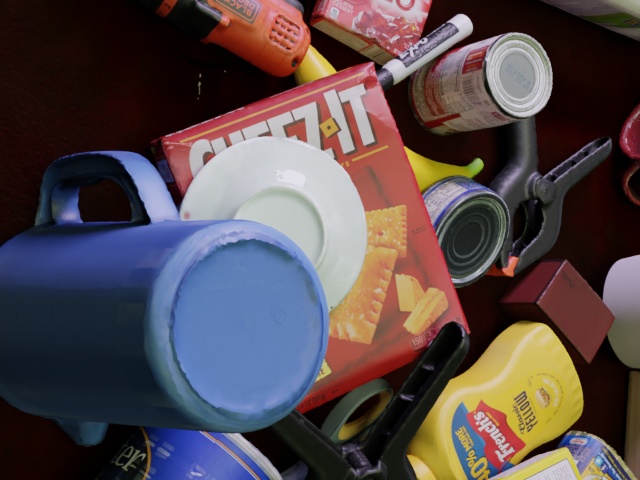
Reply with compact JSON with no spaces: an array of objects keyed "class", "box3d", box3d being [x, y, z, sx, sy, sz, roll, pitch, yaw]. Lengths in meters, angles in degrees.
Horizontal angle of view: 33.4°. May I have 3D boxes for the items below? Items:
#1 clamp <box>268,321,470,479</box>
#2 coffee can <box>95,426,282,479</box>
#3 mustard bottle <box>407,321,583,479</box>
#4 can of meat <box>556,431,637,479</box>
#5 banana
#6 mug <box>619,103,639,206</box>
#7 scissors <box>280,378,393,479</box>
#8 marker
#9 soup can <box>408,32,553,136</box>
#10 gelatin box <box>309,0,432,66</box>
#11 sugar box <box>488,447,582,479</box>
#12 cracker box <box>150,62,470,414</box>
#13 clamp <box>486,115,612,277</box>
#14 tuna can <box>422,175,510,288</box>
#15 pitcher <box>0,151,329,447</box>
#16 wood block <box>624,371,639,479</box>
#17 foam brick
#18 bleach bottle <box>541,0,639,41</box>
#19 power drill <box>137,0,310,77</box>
[{"class":"clamp","box3d":[0.036,0.155,0.755,0.164,0.036,0.210,-17,122,-16]},{"class":"coffee can","box3d":[-0.106,0.185,0.694,0.102,0.103,0.140,47,67,-18]},{"class":"mustard bottle","box3d":[0.125,0.151,0.851,0.191,0.058,0.096,-33,110,-26]},{"class":"can of meat","box3d":[0.225,0.225,0.903,0.083,0.058,0.102,-46,108,-25]},{"class":"banana","box3d":[0.047,-0.078,0.841,0.197,0.037,0.069,32,49,-26]},{"class":"mug","box3d":[0.326,-0.077,0.971,0.117,0.093,0.081,-45,116,8]},{"class":"scissors","box3d":[-0.016,0.160,0.771,0.201,0.016,0.096,-21,136,-29]},{"class":"marker","box3d":[0.074,-0.142,0.832,0.121,0.020,0.020,-37,104,-28]},{"class":"soup can","box3d":[0.126,-0.122,0.847,0.068,0.102,0.068,1,87,-30]},{"class":"gelatin box","box3d":[0.042,-0.187,0.846,0.089,0.030,0.073,25,75,-26]},{"class":"sugar box","box3d":[0.131,0.226,0.784,0.175,0.048,0.093,-14,77,-34]},{"class":"cracker box","box3d":[-0.005,0.001,0.763,0.164,0.072,0.214,-23,99,-14]},{"class":"clamp","box3d":[0.190,-0.043,0.914,0.120,0.039,0.171,20,82,-21]},{"class":"tuna can","box3d":[0.109,-0.006,0.847,0.086,0.034,0.086,-18,123,-30]},{"class":"pitcher","box3d":[-0.106,0.038,0.624,0.149,0.243,0.145,45,63,-25]},{"class":"wood block","box3d":[0.329,0.224,0.942,0.090,0.090,0.206,9,83,-28]},{"class":"foam brick","box3d":[0.201,0.060,0.905,0.078,0.051,0.053,47,65,-19]},{"class":"bleach bottle","box3d":[0.240,-0.224,0.932,0.250,0.103,0.068,17,92,-34]},{"class":"power drill","box3d":[-0.065,-0.235,0.776,0.184,0.057,0.187,29,75,-21]}]
